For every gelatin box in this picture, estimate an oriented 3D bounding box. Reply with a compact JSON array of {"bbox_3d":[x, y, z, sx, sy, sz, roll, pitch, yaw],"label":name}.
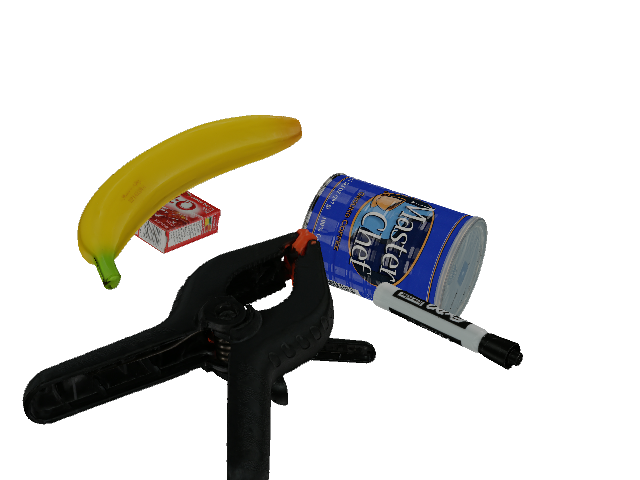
[{"bbox_3d":[-0.156,-0.028,1.056,0.089,0.030,0.073,30,35,31],"label":"gelatin box"}]

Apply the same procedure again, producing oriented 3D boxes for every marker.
[{"bbox_3d":[0.088,0.059,0.741,0.121,0.020,0.020,25,16,37],"label":"marker"}]

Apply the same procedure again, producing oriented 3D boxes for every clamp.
[{"bbox_3d":[-0.038,0.054,0.501,0.120,0.039,0.171,30,48,24],"label":"clamp"},{"bbox_3d":[-0.065,0.127,1.219,0.210,0.036,0.164,14,21,30],"label":"clamp"}]

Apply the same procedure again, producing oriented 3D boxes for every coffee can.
[{"bbox_3d":[0.065,0.008,0.959,0.140,0.103,0.102,20,8,22],"label":"coffee can"}]

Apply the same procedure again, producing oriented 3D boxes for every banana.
[{"bbox_3d":[-0.095,-0.037,0.702,0.070,0.037,0.197,33,52,17],"label":"banana"}]
